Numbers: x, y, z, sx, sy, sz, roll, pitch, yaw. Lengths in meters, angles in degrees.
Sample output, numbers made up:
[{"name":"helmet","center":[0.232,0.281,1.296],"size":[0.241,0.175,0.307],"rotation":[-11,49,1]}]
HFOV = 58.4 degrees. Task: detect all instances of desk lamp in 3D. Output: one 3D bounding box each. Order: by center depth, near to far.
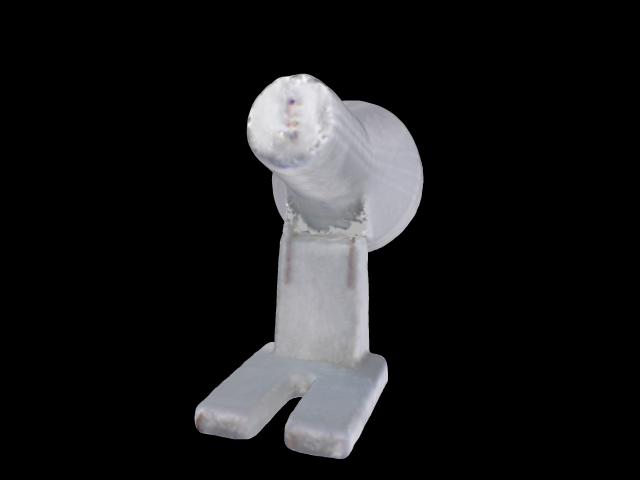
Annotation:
[{"name":"desk lamp","center":[0.004,0.001,0.400],"size":[0.117,0.213,0.204],"rotation":[3,10,16]}]
